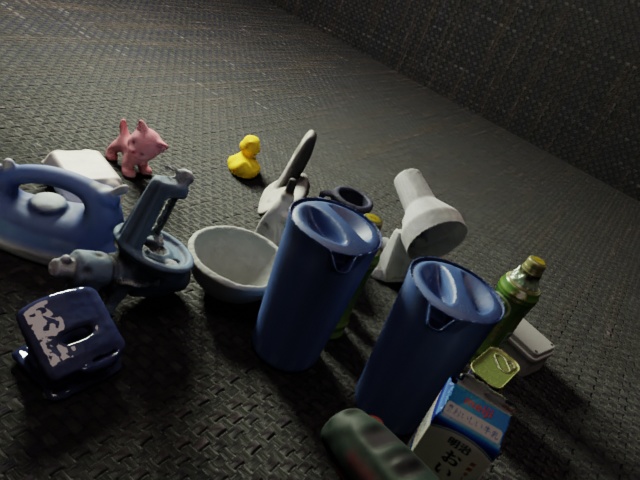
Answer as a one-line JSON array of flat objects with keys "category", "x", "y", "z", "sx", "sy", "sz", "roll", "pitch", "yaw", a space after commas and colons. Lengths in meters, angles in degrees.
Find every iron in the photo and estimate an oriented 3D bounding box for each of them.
[{"category": "iron", "x": -0.411, "y": -0.055, "z": 0.851, "sx": 0.259, "sy": 0.141, "sz": 0.118, "roll": 17, "pitch": 30, "yaw": -11}]

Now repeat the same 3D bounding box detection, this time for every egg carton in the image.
[{"category": "egg carton", "x": -0.412, "y": -0.102, "z": 1.000, "sx": 0.107, "sy": 0.069, "sz": 0.150, "roll": -11, "pitch": 44, "yaw": -44}]

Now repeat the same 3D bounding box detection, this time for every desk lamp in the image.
[{"category": "desk lamp", "x": 0.170, "y": -0.018, "z": 1.121, "sx": 0.118, "sy": 0.213, "sz": 0.202, "roll": 3, "pitch": 35, "yaw": -31}]

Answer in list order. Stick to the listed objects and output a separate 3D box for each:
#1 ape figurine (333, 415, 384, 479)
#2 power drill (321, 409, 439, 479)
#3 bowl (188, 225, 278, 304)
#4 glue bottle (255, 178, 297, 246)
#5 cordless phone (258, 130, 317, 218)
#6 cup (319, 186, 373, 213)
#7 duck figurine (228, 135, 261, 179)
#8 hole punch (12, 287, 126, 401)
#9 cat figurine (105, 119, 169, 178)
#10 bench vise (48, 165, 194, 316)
[{"category": "ape figurine", "x": 0.056, "y": 0.257, "z": 0.719, "sx": 0.078, "sy": 0.092, "sz": 0.076, "roll": 23, "pitch": 29, "yaw": 0}, {"category": "power drill", "x": 0.061, "y": 0.291, "z": 0.550, "sx": 0.076, "sy": 0.208, "sz": 0.229, "roll": -2, "pitch": 38, "yaw": -37}, {"category": "bowl", "x": -0.140, "y": 0.051, "z": 0.934, "sx": 0.167, "sy": 0.075, "sz": 0.167, "roll": 17, "pitch": 30, "yaw": -10}, {"category": "glue bottle", "x": -0.073, "y": -0.034, "z": 1.021, "sx": 0.037, "sy": 0.173, "sz": 0.078, "roll": -6, "pitch": 40, "yaw": -40}, {"category": "cordless phone", "x": -0.057, "y": -0.130, "z": 1.174, "sx": 0.094, "sy": 0.185, "sz": 0.147, "roll": 17, "pitch": 30, "yaw": -10}, {"category": "cup", "x": 0.044, "y": -0.056, "z": 1.217, "sx": 0.118, "sy": 0.095, "sz": 0.091, "roll": 13, "pitch": 31, "yaw": -17}, {"category": "duck figurine", "x": -0.165, "y": -0.196, "z": 1.307, "sx": 0.077, "sy": 0.086, "sz": 0.104, "roll": 18, "pitch": 30, "yaw": -9}, {"category": "hole punch", "x": -0.298, "y": 0.122, "z": 0.694, "sx": 0.101, "sy": 0.091, "sz": 0.109, "roll": 36, "pitch": 32, "yaw": 21}, {"category": "cat figurine", "x": -0.360, "y": -0.190, "z": 1.131, "sx": 0.127, "sy": 0.118, "sz": 0.067, "roll": 39, "pitch": 33, "yaw": 26}, {"category": "bench vise", "x": -0.247, "y": 0.009, "z": 0.782, "sx": 0.121, "sy": 0.219, "sz": 0.208, "roll": 31, "pitch": 31, "yaw": 15}]
